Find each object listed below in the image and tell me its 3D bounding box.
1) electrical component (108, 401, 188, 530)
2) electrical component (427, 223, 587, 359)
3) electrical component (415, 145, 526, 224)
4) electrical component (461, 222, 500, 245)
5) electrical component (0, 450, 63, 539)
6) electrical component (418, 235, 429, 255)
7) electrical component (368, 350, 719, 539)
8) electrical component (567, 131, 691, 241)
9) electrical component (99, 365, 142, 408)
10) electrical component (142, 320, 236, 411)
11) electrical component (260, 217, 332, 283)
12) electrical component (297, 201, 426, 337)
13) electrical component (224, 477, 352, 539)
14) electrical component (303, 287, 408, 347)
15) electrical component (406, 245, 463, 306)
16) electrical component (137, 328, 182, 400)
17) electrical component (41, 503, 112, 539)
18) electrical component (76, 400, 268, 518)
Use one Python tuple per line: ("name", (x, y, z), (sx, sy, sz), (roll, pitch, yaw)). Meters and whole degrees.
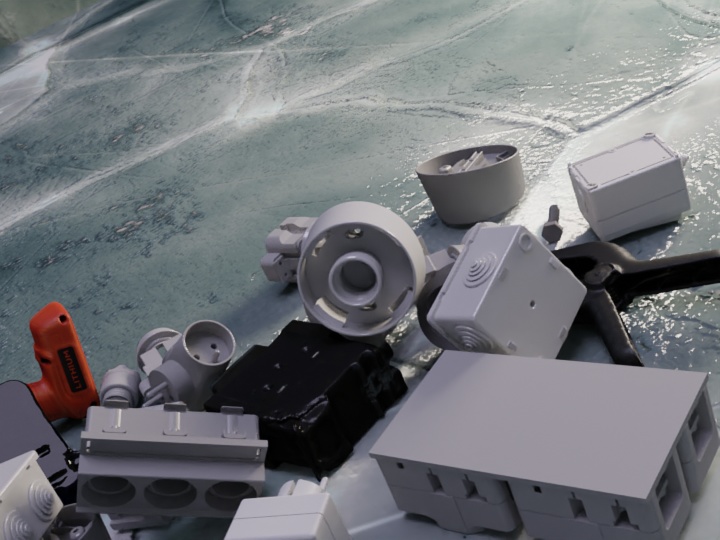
("electrical component", (-0.157, 0.148, 0.820), (0.056, 0.050, 0.089), (-11, 30, 21))
("electrical component", (0.109, 0.024, 0.774), (0.048, 0.100, 0.099), (-2, 53, 54))
("electrical component", (0.108, -0.089, 1.029), (0.099, 0.064, 0.099), (-17, 28, 10))
("electrical component", (0.117, -0.008, 0.907), (0.044, 0.044, 0.065), (-26, 33, -6))
("electrical component", (-0.263, 0.178, 0.737), (0.100, 0.048, 0.099), (-23, 15, 14))
("electrical component", (0.026, 0.001, 0.955), (0.064, 0.042, 0.081), (-41, 32, -28))
("electrical component", (0.116, 0.113, 0.674), (0.186, 0.060, 0.105), (2, 36, 38))
("electrical component", (0.234, -0.070, 0.908), (0.096, 0.061, 0.061), (-21, 28, 3))
("electrical component", (-0.211, 0.112, 0.939), (0.035, 0.035, 0.061), (-18, 30, 7))
("electrical component", (-0.145, 0.087, 0.875), (0.044, 0.077, 0.079), (45, 50, 13))
("electrical component", (-0.049, -0.019, 1.029), (0.057, 0.058, 0.078), (1, 35, 41))
("electrical component", (0.000, 0.000, 0.818), (0.099, 0.099, 0.064), (-15, 14, 14))
("electrical component", (-0.041, 0.165, 0.710), (0.066, 0.047, 0.076), (-10, 30, 23))
("electrical component", (-0.003, 0.027, 0.892), (0.080, 0.080, 0.051), (3, 32, 39))
("electrical component", (0.070, 0.008, 0.898), (0.055, 0.048, 0.066), (-22, 67, -13))
("electrical component", (-0.169, 0.082, 0.951), (0.066, 0.048, 0.055), (-29, 36, -13))
("electrical component", (-0.219, 0.206, 0.749), (0.099, 0.064, 0.099), (-17, 28, 10))
("electrical component", (-0.130, 0.131, 0.742), (0.121, 0.078, 0.063), (5, 42, -12))
